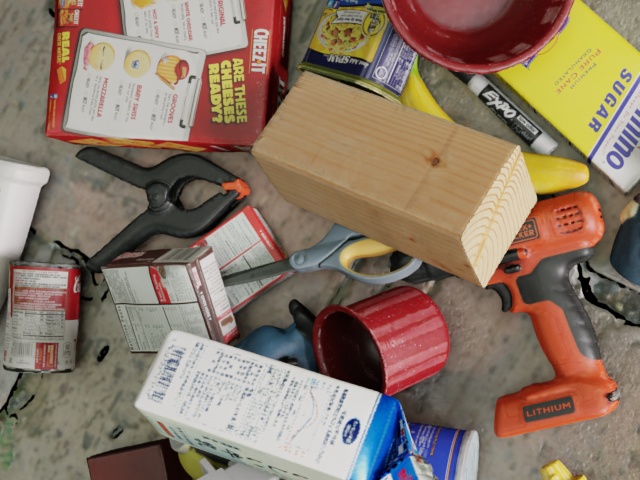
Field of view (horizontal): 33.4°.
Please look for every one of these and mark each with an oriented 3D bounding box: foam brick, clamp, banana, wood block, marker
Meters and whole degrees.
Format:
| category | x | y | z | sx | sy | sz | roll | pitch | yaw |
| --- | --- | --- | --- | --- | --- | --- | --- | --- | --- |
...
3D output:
| category | x | y | z | sx | sy | sz | roll | pitch | yaw |
| --- | --- | --- | --- | --- | --- | --- | --- | --- | --- |
| foam brick | -0.165 | 0.214 | 0.978 | 0.078 | 0.053 | 0.051 | -14 | 83 | 14 |
| clamp | -0.153 | -0.047 | 0.997 | 0.171 | 0.039 | 0.120 | -17 | 88 | 11 |
| banana | 0.132 | -0.086 | 0.913 | 0.198 | 0.037 | 0.070 | 38 | 116 | 17 |
| wood block | 0.059 | -0.053 | 0.874 | 0.206 | 0.090 | 0.090 | 25 | 73 | 31 |
| marker | 0.156 | -0.118 | 0.925 | 0.020 | 0.020 | 0.121 | -46 | 77 | 9 |

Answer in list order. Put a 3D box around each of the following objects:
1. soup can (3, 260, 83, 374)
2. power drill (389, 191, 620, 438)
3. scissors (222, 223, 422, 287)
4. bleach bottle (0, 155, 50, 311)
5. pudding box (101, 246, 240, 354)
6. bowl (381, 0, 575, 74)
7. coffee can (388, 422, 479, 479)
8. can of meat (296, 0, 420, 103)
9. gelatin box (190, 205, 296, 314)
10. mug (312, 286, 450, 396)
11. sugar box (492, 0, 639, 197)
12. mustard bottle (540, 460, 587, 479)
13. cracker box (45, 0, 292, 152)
| category | x | y | z | sx | sy | sz | roll | pitch | yaw |
| --- | --- | --- | --- | --- | --- | --- | --- | --- | --- |
| soup can | -0.261 | 0.072 | 1.004 | 0.068 | 0.068 | 0.102 | 3 | 88 | 15 |
| power drill | 0.161 | 0.066 | 0.894 | 0.185 | 0.057 | 0.187 | -16 | 84 | 22 |
| scissors | -0.006 | 0.001 | 0.937 | 0.202 | 0.016 | 0.096 | 0 | 64 | 22 |
| bleach bottle | -0.340 | 0.041 | 1.031 | 0.103 | 0.068 | 0.251 | 15 | 94 | 16 |
| pudding box | -0.134 | 0.055 | 0.954 | 0.114 | 0.039 | 0.090 | -3 | 111 | 38 |
| bowl | 0.122 | -0.214 | 0.860 | 0.162 | 0.055 | 0.162 | -1 | 97 | -4 |
| coffee can | 0.055 | 0.201 | 0.893 | 0.140 | 0.102 | 0.103 | 6 | 89 | 16 |
| can of meat | 0.039 | -0.171 | 0.927 | 0.102 | 0.057 | 0.084 | 23 | 91 | 42 |
| gelatin box | -0.078 | 0.023 | 0.976 | 0.089 | 0.030 | 0.073 | -35 | 81 | 9 |
| mug | 0.050 | 0.095 | 0.897 | 0.093 | 0.081 | 0.117 | 48 | 138 | 29 |
| sugar box | 0.224 | -0.129 | 0.893 | 0.176 | 0.048 | 0.093 | 45 | 99 | 14 |
| mustard bottle | 0.236 | 0.266 | 0.864 | 0.096 | 0.058 | 0.192 | -33 | 79 | 13 |
| cracker box | -0.138 | -0.166 | 0.981 | 0.214 | 0.072 | 0.164 | 4 | 89 | 14 |
